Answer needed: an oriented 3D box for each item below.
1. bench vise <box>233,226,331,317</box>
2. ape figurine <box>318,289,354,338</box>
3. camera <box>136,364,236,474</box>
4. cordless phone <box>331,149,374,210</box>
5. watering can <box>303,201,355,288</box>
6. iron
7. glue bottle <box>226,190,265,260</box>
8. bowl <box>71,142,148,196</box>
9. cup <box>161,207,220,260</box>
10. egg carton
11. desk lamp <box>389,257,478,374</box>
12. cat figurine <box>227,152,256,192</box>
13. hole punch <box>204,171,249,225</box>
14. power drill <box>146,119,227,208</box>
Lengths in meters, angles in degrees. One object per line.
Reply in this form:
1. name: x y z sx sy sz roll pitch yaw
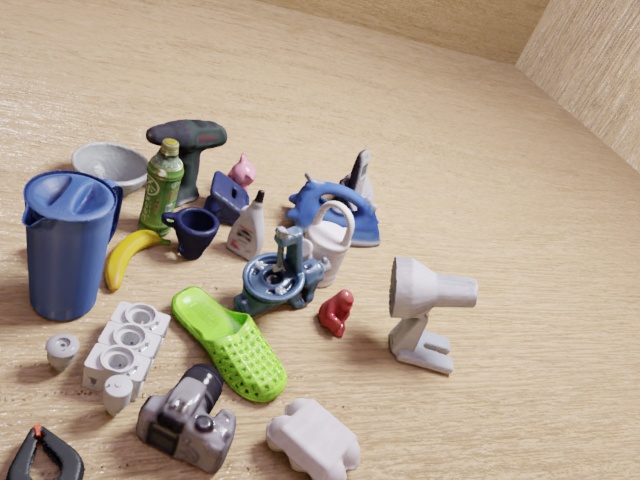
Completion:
1. bench vise: -0.064 0.045 1.125 0.121 0.219 0.208 35 37 17
2. ape figurine: 0.040 0.140 1.169 0.076 0.092 0.078 42 40 25
3. camera: -0.186 0.258 0.882 0.143 0.101 0.137 25 35 3
4. cordless phone: 0.112 -0.166 1.528 0.094 0.185 0.148 30 36 10
5. watering can: 0.013 0.006 1.241 0.101 0.194 0.173 25 35 4
6. iron: 0.052 -0.076 1.415 0.258 0.141 0.118 16 36 -10
7. glue bottle: -0.147 -0.038 1.227 0.078 0.173 0.037 27 35 6
8. bowl: -0.467 -0.145 1.276 0.167 0.074 0.167 15 36 -11
9. cup: -0.275 -0.010 1.188 0.118 0.095 0.091 14 36 -12
10. egg carton: -0.010 0.327 0.917 0.150 0.069 0.107 35 37 17
11. desk lamp: 0.211 0.144 1.153 0.203 0.213 0.118 17 36 -8
12. cat figurine: -0.193 -0.167 1.420 0.067 0.117 0.127 12 37 -15
13. hole punch: -0.214 -0.099 1.342 0.101 0.091 0.108 14 36 -12
14. power drill: -0.310 -0.182 1.295 0.075 0.208 0.230 35 37 17
